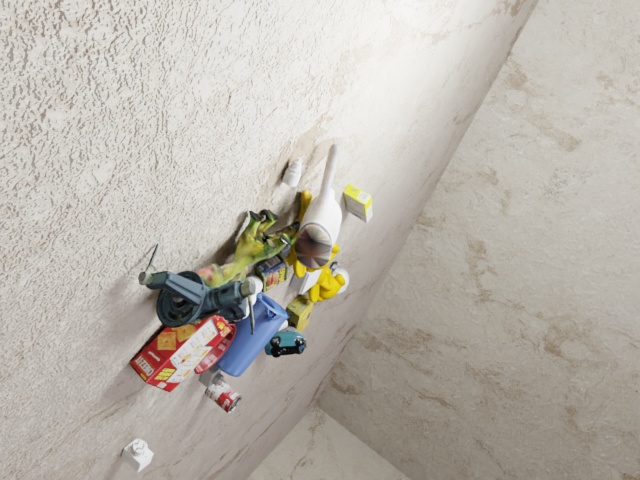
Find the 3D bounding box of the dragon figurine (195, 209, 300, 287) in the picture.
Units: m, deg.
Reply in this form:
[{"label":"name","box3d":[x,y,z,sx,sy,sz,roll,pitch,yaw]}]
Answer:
[{"label":"dragon figurine","box3d":[-0.178,0.053,1.291,0.241,0.123,0.411,-51,168,13]}]

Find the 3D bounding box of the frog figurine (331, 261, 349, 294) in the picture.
[{"label":"frog figurine","box3d":[0.048,0.183,2.112,0.135,0.122,0.162,-45,-176,34]}]

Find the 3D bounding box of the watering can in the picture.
[{"label":"watering can","box3d":[0.004,-0.070,1.400,0.230,0.104,0.339,-71,169,-49]}]
